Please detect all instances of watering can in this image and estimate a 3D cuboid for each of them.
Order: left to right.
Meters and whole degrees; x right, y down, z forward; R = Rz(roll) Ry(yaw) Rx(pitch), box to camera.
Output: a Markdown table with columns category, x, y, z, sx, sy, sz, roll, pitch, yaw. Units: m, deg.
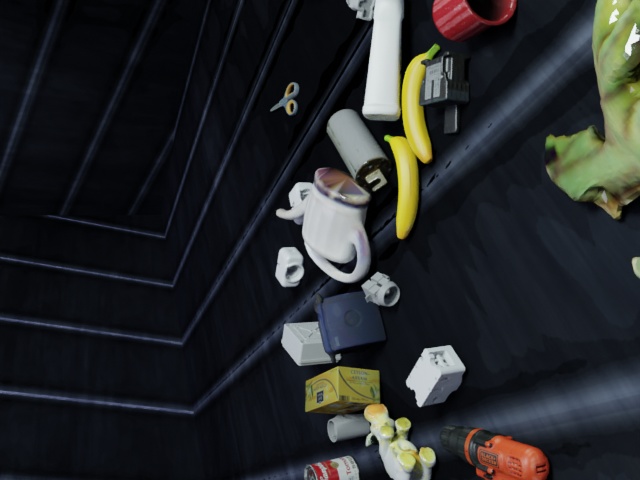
| category | x | y | z | sx | sy | sz | roll | pitch | yaw |
| --- | --- | --- | --- | --- | --- | --- | --- | --- | --- |
| watering can | 0.003 | -0.056 | 1.121 | 0.104 | 0.220 | 0.353 | -7 | 33 | -35 |

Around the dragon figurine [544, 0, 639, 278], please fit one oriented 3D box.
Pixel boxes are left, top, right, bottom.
| category | x | y | z | sx | sy | sz | roll | pitch | yaw |
| --- | --- | --- | --- | --- | --- | --- | --- | --- | --- |
| dragon figurine | 0.306 | -0.134 | 0.535 | 0.122 | 0.418 | 0.238 | -3 | -27 | -18 |
